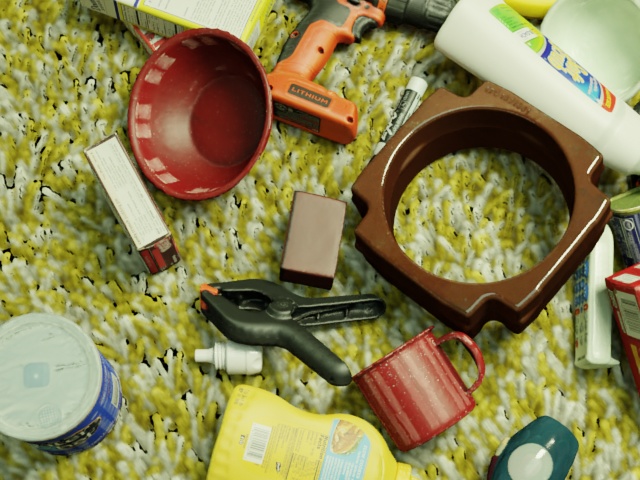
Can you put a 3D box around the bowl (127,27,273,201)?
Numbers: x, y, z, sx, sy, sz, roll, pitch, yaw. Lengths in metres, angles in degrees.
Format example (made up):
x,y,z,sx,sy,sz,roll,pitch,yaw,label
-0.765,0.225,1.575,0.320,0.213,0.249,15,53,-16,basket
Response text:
x,y,z,sx,sy,sz,roll,pitch,yaw,label
-0.102,-0.116,1.009,0.162,0.055,0.162,-1,87,28,bowl

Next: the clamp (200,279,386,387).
x,y,z,sx,sy,sz,roll,pitch,yaw,label
-0.032,0.078,0.960,0.171,0.039,0.120,7,29,8,clamp

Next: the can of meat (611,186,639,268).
x,y,z,sx,sy,sz,roll,pitch,yaw,label
0.329,-0.011,1.006,0.102,0.057,0.084,-23,103,-8,can of meat

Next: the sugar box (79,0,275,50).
x,y,z,sx,sy,sz,roll,pitch,yaw,label
-0.138,-0.245,1.040,0.176,0.048,0.093,21,70,7,sugar box

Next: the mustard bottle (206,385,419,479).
x,y,z,sx,sy,sz,roll,pitch,yaw,label
0.003,0.198,0.942,0.191,0.058,0.096,16,74,2,mustard bottle

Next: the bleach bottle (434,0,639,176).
x,y,z,sx,sy,sz,roll,pitch,yaw,label
0.232,-0.140,1.019,0.251,0.102,0.068,40,120,13,bleach bottle

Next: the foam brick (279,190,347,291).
x,y,z,sx,sy,sz,roll,pitch,yaw,label
-0.007,0.001,1.002,0.051,0.053,0.078,10,75,0,foam brick

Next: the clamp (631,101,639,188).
x,y,z,sx,sy,sz,roll,pitch,yaw,label
0.361,-0.139,1.068,0.164,0.036,0.210,37,78,7,clamp

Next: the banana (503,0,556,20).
x,y,z,sx,sy,sz,roll,pitch,yaw,label
0.206,-0.263,1.090,0.198,0.037,0.069,7,96,5,banana

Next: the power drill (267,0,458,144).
x,y,z,sx,sy,sz,roll,pitch,yaw,label
0.031,-0.192,1.059,0.184,0.057,0.187,20,71,7,power drill

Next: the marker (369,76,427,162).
x,y,z,sx,sy,sz,roll,pitch,yaw,label
0.073,-0.107,1.055,0.020,0.020,0.121,26,75,5,marker

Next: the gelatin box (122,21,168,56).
x,y,z,sx,sy,sz,roll,pitch,yaw,label
-0.152,-0.222,1.072,0.073,0.030,0.089,-36,78,-14,gelatin box

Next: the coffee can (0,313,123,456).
x,y,z,sx,sy,sz,roll,pitch,yaw,label
-0.228,0.126,0.909,0.103,0.140,0.103,1,74,-3,coffee can

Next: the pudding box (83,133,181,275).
x,y,z,sx,sy,sz,roll,pitch,yaw,label
-0.171,-0.031,0.984,0.039,0.090,0.113,-30,77,-10,pudding box

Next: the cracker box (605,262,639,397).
x,y,z,sx,sy,sz,roll,pitch,yaw,label
0.382,0.072,0.965,0.213,0.072,0.164,-22,101,-10,cracker box

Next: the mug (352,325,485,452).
x,y,z,sx,sy,sz,roll,pitch,yaw,label
0.094,0.128,0.946,0.117,0.093,0.081,-35,82,17,mug
